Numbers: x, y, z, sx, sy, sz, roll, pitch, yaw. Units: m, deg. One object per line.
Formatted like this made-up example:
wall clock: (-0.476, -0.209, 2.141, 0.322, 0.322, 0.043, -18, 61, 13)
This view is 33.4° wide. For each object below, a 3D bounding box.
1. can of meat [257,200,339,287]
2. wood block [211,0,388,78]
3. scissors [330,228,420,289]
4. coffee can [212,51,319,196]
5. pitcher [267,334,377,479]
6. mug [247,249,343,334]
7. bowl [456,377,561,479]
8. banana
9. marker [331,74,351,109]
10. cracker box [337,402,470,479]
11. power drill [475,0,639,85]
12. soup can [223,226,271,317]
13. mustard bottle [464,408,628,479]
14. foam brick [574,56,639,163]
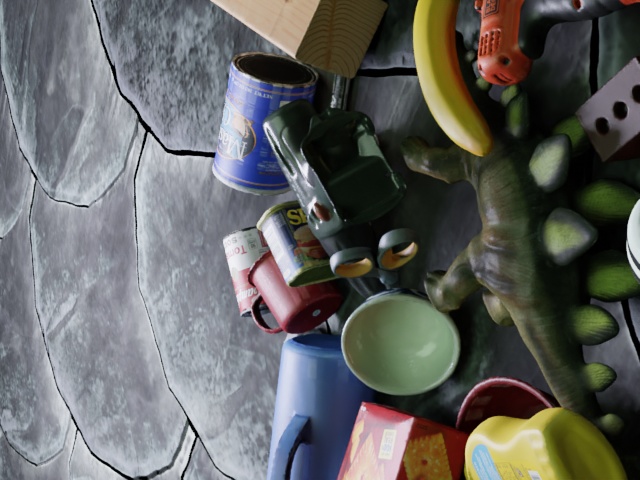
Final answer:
can of meat: (-0.008, 0.001, 1.206, 0.058, 0.101, 0.084, -50, 59, 50)
wood block: (-0.033, -0.267, 1.183, 0.206, 0.090, 0.091, 42, 113, 43)
scissors: (0.051, 0.037, 1.070, 0.202, 0.096, 0.016, 103, 154, -66)
coffee can: (-0.065, -0.138, 1.258, 0.103, 0.102, 0.140, 42, 129, 43)
pitcher: (-0.001, 0.234, 1.197, 0.149, 0.144, 0.243, -158, 71, -74)
mug: (-0.034, 0.064, 1.258, 0.117, 0.093, 0.081, -42, 64, 19)
bowl: (0.199, 0.201, 0.989, 0.162, 0.055, 0.162, 16, 110, 53)
banana: (0.114, -0.160, 0.943, 0.070, 0.037, 0.198, -22, 65, 49)
marker: (0.020, -0.146, 1.207, 0.020, 0.020, 0.121, 33, 123, 47)
cracker box: (0.059, 0.273, 1.047, 0.164, 0.072, 0.213, 173, 117, -75)
power drill: (0.209, -0.230, 0.866, 0.188, 0.057, 0.184, -15, 62, 51)
soup can: (-0.079, 0.039, 1.343, 0.069, 0.068, 0.102, -30, 71, 53)
mustard bottle: (0.174, 0.193, 0.902, 0.096, 0.058, 0.192, 53, 156, -2)
foam brick: (0.256, -0.105, 0.852, 0.078, 0.051, 0.053, -48, 58, 47)
